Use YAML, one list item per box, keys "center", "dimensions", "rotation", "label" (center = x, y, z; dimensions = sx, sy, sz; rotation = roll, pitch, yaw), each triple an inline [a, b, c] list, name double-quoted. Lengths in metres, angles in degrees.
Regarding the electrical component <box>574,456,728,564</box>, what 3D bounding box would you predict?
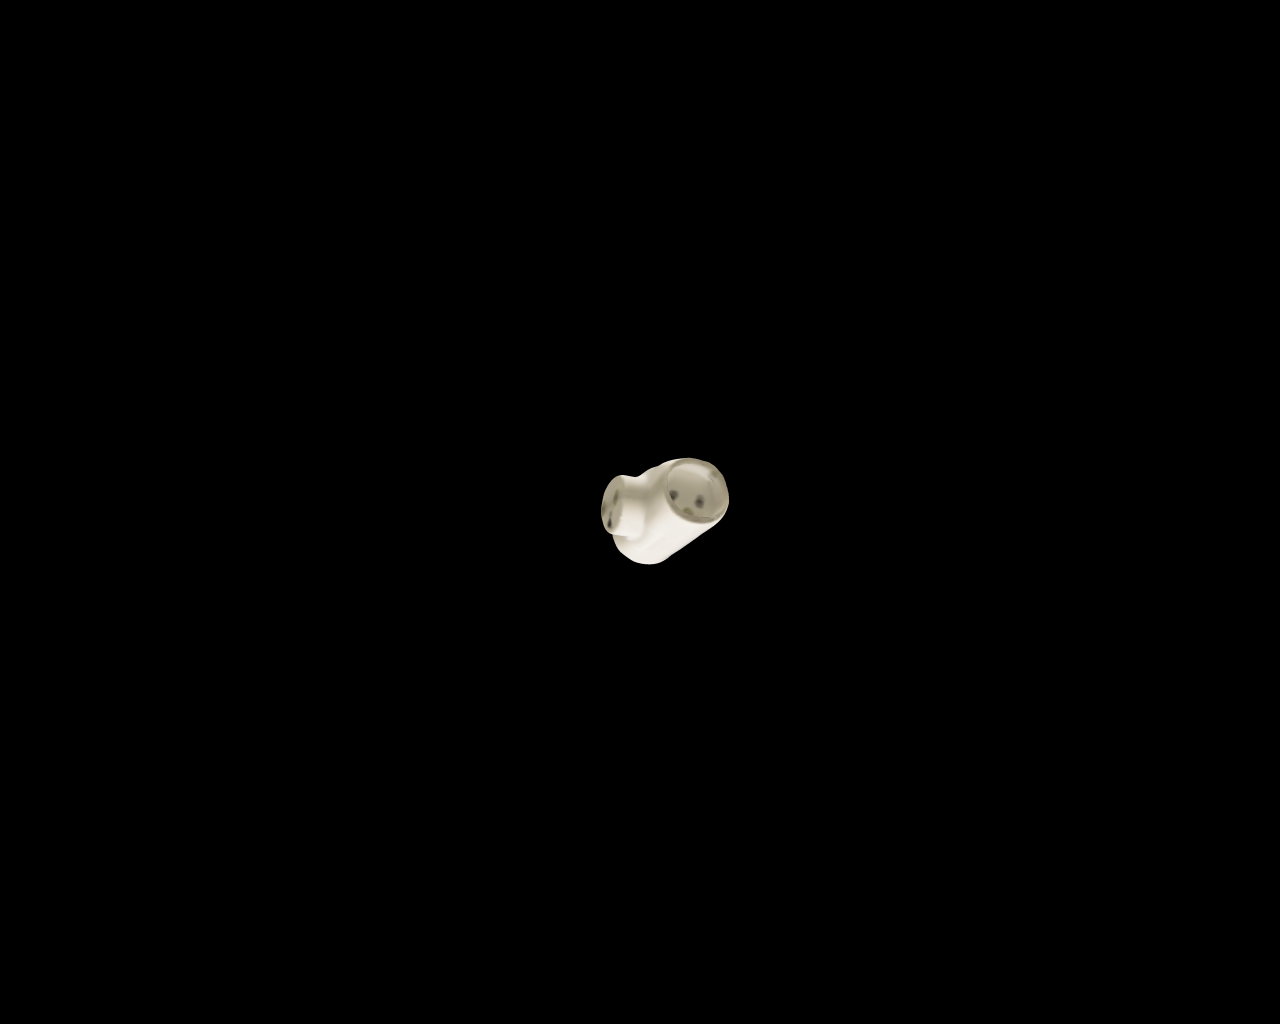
- center: [0.001, -0.003, 0.650]
  dimensions: [0.079, 0.043, 0.077]
  rotation: [9, -24, -22]
  label: "electrical component"
